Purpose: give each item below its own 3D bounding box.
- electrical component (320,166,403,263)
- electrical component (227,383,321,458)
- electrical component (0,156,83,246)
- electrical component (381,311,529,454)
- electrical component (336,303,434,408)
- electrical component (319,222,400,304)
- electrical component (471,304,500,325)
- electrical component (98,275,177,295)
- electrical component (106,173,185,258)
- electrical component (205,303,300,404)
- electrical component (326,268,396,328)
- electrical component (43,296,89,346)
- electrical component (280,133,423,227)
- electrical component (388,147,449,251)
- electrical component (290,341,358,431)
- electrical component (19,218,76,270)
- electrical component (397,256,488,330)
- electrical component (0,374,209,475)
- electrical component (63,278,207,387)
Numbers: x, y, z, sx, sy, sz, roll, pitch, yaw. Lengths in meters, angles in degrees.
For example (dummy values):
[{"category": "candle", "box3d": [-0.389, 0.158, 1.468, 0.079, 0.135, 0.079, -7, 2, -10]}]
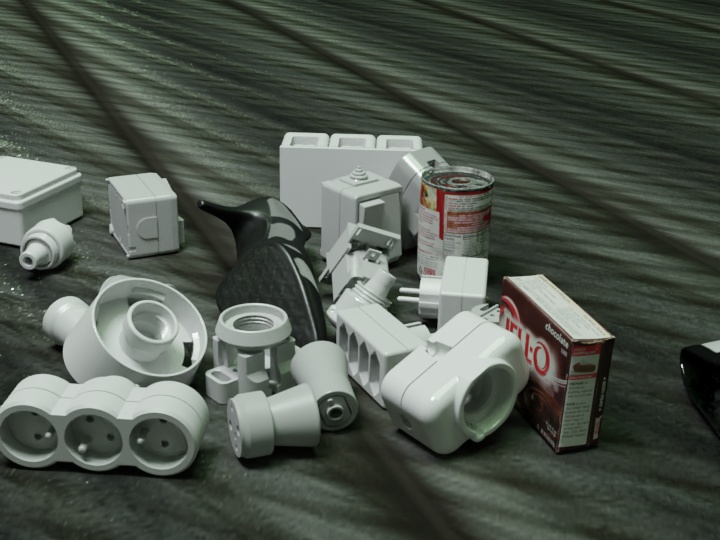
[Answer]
[{"category": "electrical component", "box3d": [0.004, -0.052, 1.044, 0.062, 0.096, 0.061, -17, 30, -36]}, {"category": "electrical component", "box3d": [-0.060, 0.104, 0.738, 0.055, 0.045, 0.045, -7, 24, -19]}, {"category": "electrical component", "box3d": [-0.365, -0.074, 1.126, 0.109, 0.056, 0.109, 10, 24, 20]}, {"category": "electrical component", "box3d": [0.071, 0.080, 0.758, 0.095, 0.053, 0.059, -38, 39, -21]}, {"category": "electrical component", "box3d": [0.033, 0.062, 0.839, 0.076, 0.047, 0.083, -10, 25, -25]}, {"category": "electrical component", "box3d": [0.000, 0.000, 0.952, 0.042, 0.081, 0.063, 14, 46, -23]}, {"category": "electrical component", "box3d": [0.105, 0.055, 0.860, 0.040, 0.046, 0.040, 1, 23, 0]}, {"category": "electrical component", "box3d": [-0.187, 0.029, 0.907, 0.055, 0.045, 0.045, 10, 24, 21]}, {"category": "electrical component", "box3d": [-0.219, -0.059, 1.093, 0.061, 0.061, 0.096, -9, 25, -23]}, {"category": "electrical component", "box3d": [-0.081, 0.061, 0.822, 0.078, 0.057, 0.058, -18, 29, -38]}, {"category": "electrical component", "box3d": [0.006, 0.028, 0.890, 0.048, 0.062, 0.048, 34, 5, -3]}, {"category": "electrical component", "box3d": [-0.227, 0.048, 0.870, 0.040, 0.040, 0.046, -20, 37, -41]}, {"category": "electrical component", "box3d": [-0.009, -0.097, 1.157, 0.150, 0.089, 0.061, 2, 23, 1]}, {"category": "electrical component", "box3d": [0.058, -0.068, 1.079, 0.054, 0.095, 0.059, -21, 62, -42]}, {"category": "electrical component", "box3d": [-0.024, 0.087, 0.787, 0.044, 0.044, 0.065, -4, 28, -12]}, {"category": "electrical component", "box3d": [-0.301, -0.020, 1.021, 0.043, 0.043, 0.062, 6, 25, 10]}, {"category": "electrical component", "box3d": [0.071, 0.024, 0.930, 0.076, 0.047, 0.083, 4, 23, 7]}, {"category": "electrical component", "box3d": [-0.172, 0.097, 0.738, 0.138, 0.052, 0.073, 3, 23, 4]}, {"category": "electrical component", "box3d": [-0.168, 0.056, 0.814, 0.099, 0.064, 0.099, 20, 43, -20]}]
